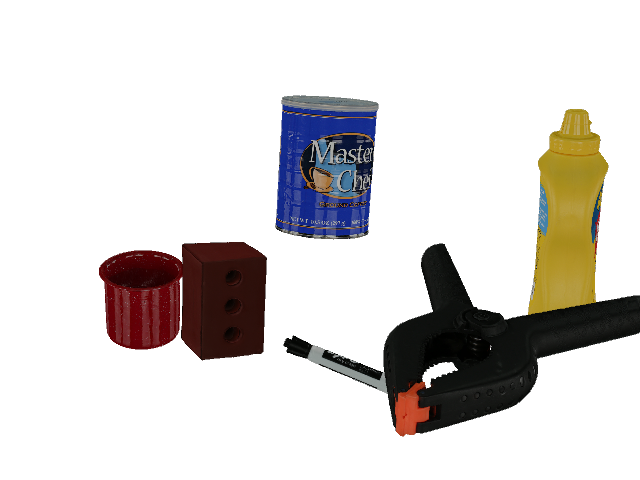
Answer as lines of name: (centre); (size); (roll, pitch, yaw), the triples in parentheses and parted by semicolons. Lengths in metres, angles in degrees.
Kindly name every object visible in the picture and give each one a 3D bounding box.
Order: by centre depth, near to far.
clamp: (0.094, 0.059, 0.682); (0.165, 0.036, 0.209); (18, 30, 35)
foam brick: (-0.074, 0.044, 0.812); (0.052, 0.078, 0.051); (-4, 14, -23)
mustard bottle: (0.210, -0.016, 0.906); (0.058, 0.192, 0.096); (4, 19, 13)
marker: (0.019, 0.127, 1.098); (0.121, 0.020, 0.020); (22, 2, 6)
coffee can: (0.006, -0.080, 1.141); (0.103, 0.140, 0.103); (4, 12, -1)
mug: (-0.205, 0.063, 1.190); (0.093, 0.081, 0.117); (-21, 35, -40)
